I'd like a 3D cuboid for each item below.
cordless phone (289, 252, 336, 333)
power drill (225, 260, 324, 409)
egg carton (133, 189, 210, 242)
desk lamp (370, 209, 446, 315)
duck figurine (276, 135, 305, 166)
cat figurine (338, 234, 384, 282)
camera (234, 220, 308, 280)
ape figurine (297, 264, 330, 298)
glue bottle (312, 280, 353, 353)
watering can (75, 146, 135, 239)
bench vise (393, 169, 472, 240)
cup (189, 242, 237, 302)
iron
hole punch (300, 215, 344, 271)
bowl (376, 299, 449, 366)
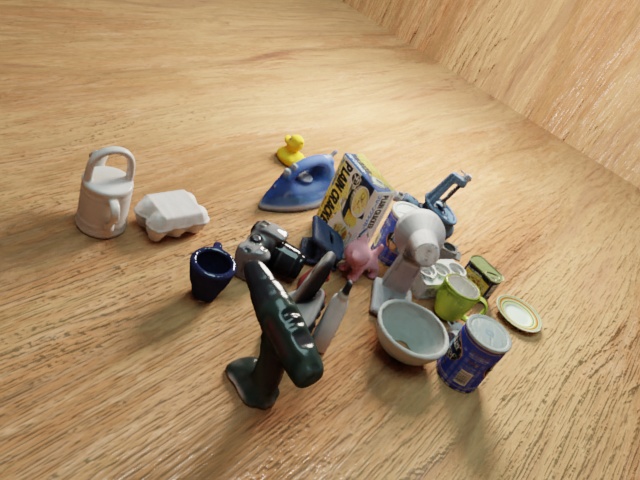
[{"bbox_3d":[-0.031,0.113,1.118,0.094,0.185,0.147,25,34,-1],"label":"cordless phone"},{"bbox_3d":[-0.089,0.177,0.977,0.076,0.208,0.229,-12,49,-41],"label":"power drill"},{"bbox_3d":[-0.324,-0.055,1.256,0.151,0.069,0.107,-17,52,-44],"label":"egg carton"},{"bbox_3d":[0.211,0.055,1.323,0.118,0.213,0.203,22,35,-5],"label":"desk lamp"},{"bbox_3d":[-0.072,-0.264,1.674,0.104,0.086,0.078,41,37,21],"label":"duck figurine"},{"bbox_3d":[0.101,0.038,1.360,0.128,0.117,0.067,-8,47,-39],"label":"cat figurine"},{"bbox_3d":[-0.101,0.030,1.257,0.136,0.101,0.143,28,35,4],"label":"camera"},{"bbox_3d":[-0.005,0.087,1.251,0.076,0.092,0.078,26,34,0],"label":"ape figurine"},{"bbox_3d":[0.029,0.142,1.128,0.037,0.173,0.078,23,35,-4],"label":"glue bottle"},{"bbox_3d":[-0.432,-0.111,1.151,0.172,0.194,0.101,40,37,20],"label":"watering can"},{"bbox_3d":[0.314,-0.104,1.591,0.208,0.219,0.121,5,39,-27],"label":"bench vise"},{"bbox_3d":[-0.220,0.067,1.139,0.092,0.095,0.117,16,36,-13],"label":"cup"},{"bbox_3d":[-0.048,-0.163,1.508,0.118,0.141,0.259,41,37,21],"label":"iron"},{"bbox_3d":[0.013,0.005,1.371,0.101,0.091,0.108,16,36,-13],"label":"hole punch"},{"bbox_3d":[0.186,0.210,1.226,0.168,0.074,0.167,17,35,-12],"label":"bowl"}]
